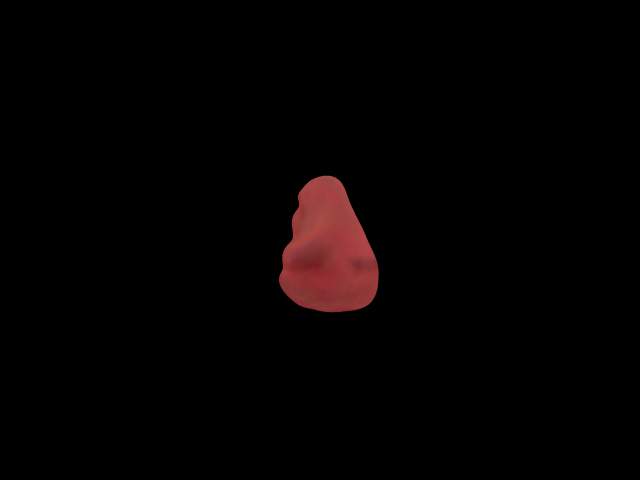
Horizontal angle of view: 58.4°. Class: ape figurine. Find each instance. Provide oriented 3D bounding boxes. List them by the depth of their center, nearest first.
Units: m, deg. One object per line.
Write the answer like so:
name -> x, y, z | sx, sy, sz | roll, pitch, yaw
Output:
ape figurine -> 0.004, 0.001, 0.400 | 0.075, 0.092, 0.078 | 4, 6, 44
